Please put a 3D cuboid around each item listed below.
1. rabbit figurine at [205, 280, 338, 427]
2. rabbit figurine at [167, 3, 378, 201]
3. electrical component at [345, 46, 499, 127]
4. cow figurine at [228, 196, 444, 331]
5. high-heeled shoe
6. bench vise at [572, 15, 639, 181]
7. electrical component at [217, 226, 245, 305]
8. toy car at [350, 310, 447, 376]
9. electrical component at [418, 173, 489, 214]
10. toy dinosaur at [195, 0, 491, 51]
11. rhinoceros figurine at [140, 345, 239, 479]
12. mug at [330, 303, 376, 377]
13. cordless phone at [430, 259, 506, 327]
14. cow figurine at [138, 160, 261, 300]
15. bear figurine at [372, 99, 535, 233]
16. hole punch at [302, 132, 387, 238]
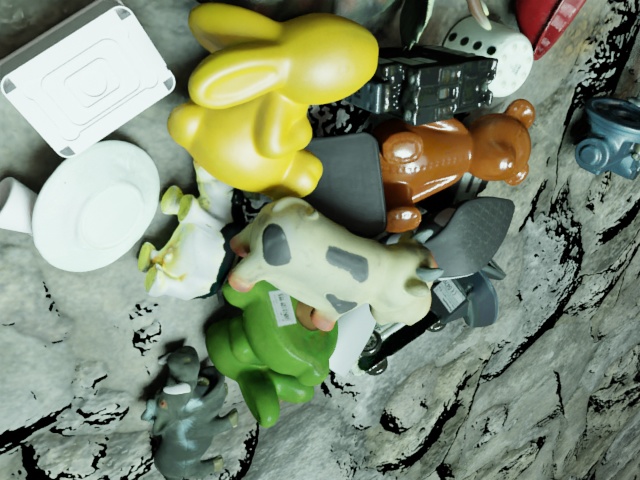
[{"bbox_3d":[-0.058,0.116,0.604,0.121,0.159,0.170,-17,171,-47],"label":"rabbit figurine"},{"bbox_3d":[-0.038,-0.129,0.444,0.173,0.122,0.162,-26,147,36],"label":"rabbit figurine"},{"bbox_3d":[0.095,-0.164,0.559,0.134,0.115,0.058,-15,121,-25],"label":"electrical component"},{"bbox_3d":[0.026,0.023,0.505,0.195,0.085,0.127,29,126,-22],"label":"cow figurine"},{"bbox_3d":[0.127,0.011,0.692,0.249,0.145,0.086,-25,99,-26],"label":"high-heeled shoe"},{"bbox_3d":[0.477,-0.194,0.789,0.224,0.129,0.240,-12,131,-25],"label":"bench vise"},{"bbox_3d":[-0.096,0.030,0.615,0.063,0.021,0.093,-15,125,-25],"label":"electrical component"},{"bbox_3d":[0.119,0.130,0.799,0.202,0.056,0.073,-32,137,-11],"label":"toy car"},{"bbox_3d":[0.185,-0.088,0.710,0.075,0.048,0.119,-6,120,-31],"label":"electrical component"},{"bbox_3d":[0.000,-0.234,0.458,0.405,0.131,0.191,-20,127,-14],"label":"toy dinosaur"},{"bbox_3d":[-0.162,0.212,0.658,0.112,0.073,0.190,1,119,-22],"label":"rhinoceros figurine"},{"bbox_3d":[0.022,0.109,0.712,0.107,0.081,0.109,-53,127,-10],"label":"mug"},{"bbox_3d":[0.224,0.059,0.763,0.184,0.147,0.088,13,123,-40],"label":"cordless phone"},{"bbox_3d":[-0.109,-0.018,0.543,0.098,0.068,0.167,20,103,-38],"label":"cow figurine"},{"bbox_3d":[0.158,-0.089,0.606,0.196,0.132,0.120,-1,121,-1],"label":"bear figurine"},{"bbox_3d":[0.009,-0.053,0.580,0.116,0.092,0.142,-6,96,4],"label":"hole punch"}]
